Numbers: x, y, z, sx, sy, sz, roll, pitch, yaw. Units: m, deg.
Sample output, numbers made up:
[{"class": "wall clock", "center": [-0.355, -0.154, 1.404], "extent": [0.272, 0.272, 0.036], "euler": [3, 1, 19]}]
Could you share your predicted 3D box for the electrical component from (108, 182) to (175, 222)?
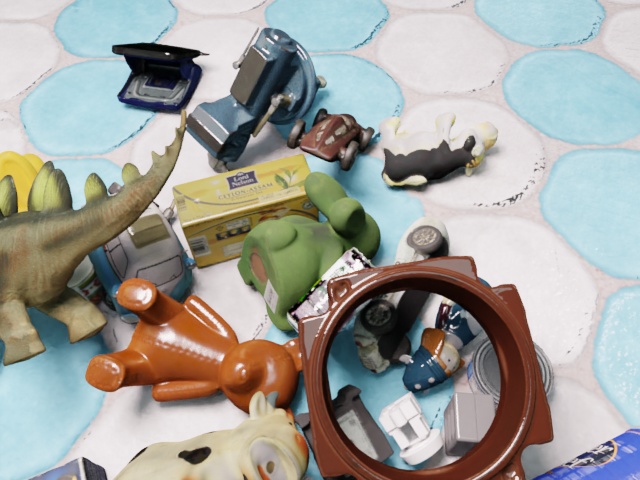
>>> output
[{"class": "electrical component", "center": [-0.244, -0.037, 0.722], "extent": [0.102, 0.045, 0.078], "euler": [25, 89, 20]}]

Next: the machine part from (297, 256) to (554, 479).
[{"class": "machine part", "center": [0.087, 0.122, 0.479], "extent": [0.202, 0.087, 0.201], "euler": [-9, 76, 2]}]

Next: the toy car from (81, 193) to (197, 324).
[{"class": "toy car", "center": [-0.206, 0.008, 0.623], "extent": [0.109, 0.103, 0.161], "euler": [-21, 87, -37]}]

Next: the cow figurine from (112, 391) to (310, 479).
[{"class": "cow figurine", "center": [-0.096, 0.213, 0.498], "extent": [0.195, 0.085, 0.127], "euler": [-20, 16, 22]}]

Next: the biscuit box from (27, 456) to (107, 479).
[{"class": "biscuit box", "center": [-0.212, 0.306, 0.478], "extent": [0.059, 0.062, 0.203], "euler": [-22, 58, -11]}]

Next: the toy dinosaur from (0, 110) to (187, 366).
[{"class": "toy dinosaur", "center": [-0.313, 0.025, 0.549], "extent": [0.472, 0.105, 0.198], "euler": [-21, 91, 11]}]

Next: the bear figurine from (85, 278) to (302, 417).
[{"class": "bear figurine", "center": [-0.114, 0.128, 0.559], "extent": [0.196, 0.131, 0.120], "euler": [17, 79, 18]}]

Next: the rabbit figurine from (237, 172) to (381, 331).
[{"class": "rabbit figurine", "center": [-0.001, -0.002, 0.640], "extent": [0.170, 0.158, 0.121], "euler": [-20, 47, -29]}]

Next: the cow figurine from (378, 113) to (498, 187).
[{"class": "cow figurine", "center": [0.167, -0.121, 0.747], "extent": [0.167, 0.068, 0.098], "euler": [-3, 62, 4]}]

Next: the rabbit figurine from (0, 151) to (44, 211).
[{"class": "rabbit figurine", "center": [-0.398, -0.034, 0.679], "extent": [0.173, 0.122, 0.162], "euler": [22, 91, -11]}]

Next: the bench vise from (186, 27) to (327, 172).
[{"class": "bench vise", "center": [-0.069, -0.193, 0.763], "extent": [0.129, 0.223, 0.240], "euler": [34, 33, 16]}]

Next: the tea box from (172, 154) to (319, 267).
[{"class": "tea box", "center": [-0.089, -0.037, 0.682], "extent": [0.170, 0.098, 0.068], "euler": [-16, 57, -11]}]

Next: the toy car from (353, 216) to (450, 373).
[{"class": "toy car", "center": [0.097, 0.060, 0.622], "extent": [0.056, 0.073, 0.202], "euler": [13, 55, 37]}]

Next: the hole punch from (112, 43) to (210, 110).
[{"class": "hole punch", "center": [-0.256, -0.265, 0.858], "extent": [0.142, 0.092, 0.116], "euler": [7, 27, 10]}]

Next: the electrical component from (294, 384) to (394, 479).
[{"class": "electrical component", "center": [0.033, 0.213, 0.536], "extent": [0.075, 0.048, 0.119], "euler": [-30, 87, -15]}]

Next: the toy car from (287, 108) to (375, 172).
[{"class": "toy car", "center": [0.020, -0.142, 0.721], "extent": [0.089, 0.053, 0.202], "euler": [26, 22, 5]}]

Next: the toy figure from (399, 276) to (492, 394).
[{"class": "toy figure", "center": [0.143, 0.105, 0.600], "extent": [0.064, 0.058, 0.154], "euler": [39, 61, 1]}]
